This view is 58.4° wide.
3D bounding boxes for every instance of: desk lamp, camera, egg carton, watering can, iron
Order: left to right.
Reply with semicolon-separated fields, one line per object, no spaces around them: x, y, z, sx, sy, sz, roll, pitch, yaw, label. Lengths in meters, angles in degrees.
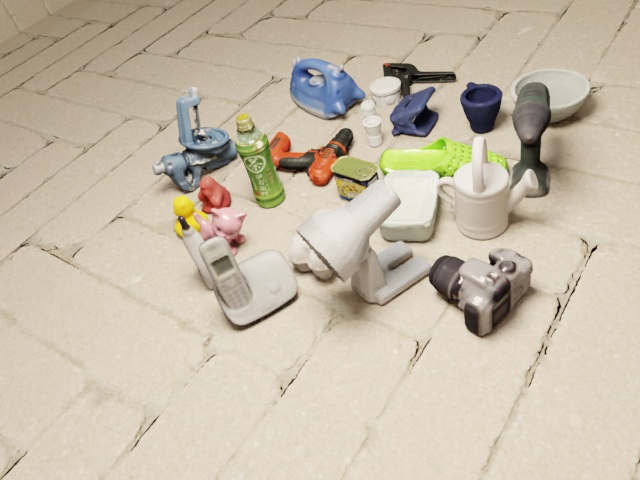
-0.009;-0.421;1.509;0.257;0.142;0.119;28;59;37;iron
0.010;0.004;1.121;0.107;0.069;0.150;18;53;31;egg carton
0.076;0.009;0.991;0.203;0.214;0.117;-32;45;-16;desk lamp
0.262;0.063;0.963;0.143;0.101;0.136;-39;48;-23;camera
0.304;-0.103;1.052;0.172;0.194;0.101;-11;43;6;watering can

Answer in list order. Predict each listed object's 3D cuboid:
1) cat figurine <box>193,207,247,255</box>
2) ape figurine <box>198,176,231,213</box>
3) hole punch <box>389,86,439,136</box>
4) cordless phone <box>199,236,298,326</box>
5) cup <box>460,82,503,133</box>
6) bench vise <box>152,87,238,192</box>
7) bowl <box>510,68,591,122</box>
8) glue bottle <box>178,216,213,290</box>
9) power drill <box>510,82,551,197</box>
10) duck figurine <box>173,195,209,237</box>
-0.207;-0.030;1.186;0.127;0.118;0.067;11;50;26;cat figurine
-0.244;-0.105;1.293;0.076;0.092;0.077;-26;44;-10;ape figurine
0.220;-0.309;1.363;0.100;0.091;0.109;12;50;27;hole punch
-0.130;0.053;1.028;0.148;0.185;0.093;-30;45;-14;cordless phone
0.363;-0.301;1.309;0.091;0.095;0.117;-17;43;-1;cup
-0.302;-0.233;1.348;0.121;0.220;0.208;17;52;30;bench vise
0.516;-0.315;1.292;0.167;0.075;0.167;-8;44;8;bowl
-0.238;0.017;1.107;0.037;0.173;0.078;-31;45;-15;glue bottle
0.405;-0.189;1.099;0.075;0.209;0.230;3;47;20;power drill
-0.293;-0.056;1.262;0.077;0.086;0.104;-26;44;-10;duck figurine
